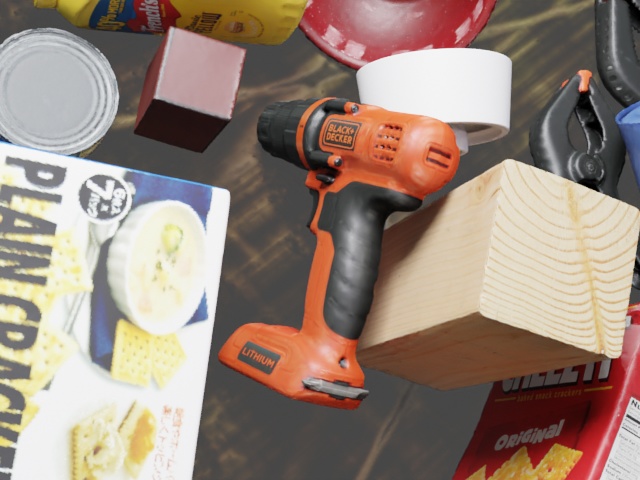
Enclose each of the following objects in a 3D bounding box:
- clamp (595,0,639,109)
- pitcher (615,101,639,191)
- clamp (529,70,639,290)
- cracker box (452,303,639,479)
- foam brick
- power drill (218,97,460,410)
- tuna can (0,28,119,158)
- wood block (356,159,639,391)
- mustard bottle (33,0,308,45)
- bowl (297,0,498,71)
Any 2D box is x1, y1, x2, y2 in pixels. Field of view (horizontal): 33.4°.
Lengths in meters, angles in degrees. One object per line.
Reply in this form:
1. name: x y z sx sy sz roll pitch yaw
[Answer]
1. clamp: 0.288 -0.118 0.857 0.164 0.036 0.210 -22 89 -23
2. pitcher: 0.303 0.006 0.759 0.149 0.145 0.243 -22 101 -18
3. clamp: 0.187 -0.045 0.805 0.120 0.039 0.171 1 73 -25
4. cracker box: 0.150 0.152 0.678 0.072 0.164 0.213 32 69 -13
5. foam brick: -0.086 -0.096 0.698 0.051 0.078 0.053 15 75 -16
6. power drill: -0.004 0.001 0.677 0.057 0.185 0.187 15 91 -35
7. tuna can: -0.175 -0.091 0.689 0.086 0.034 0.086 4 76 -19
8. wood block: 0.096 0.032 0.663 0.090 0.206 0.091 19 72 -15
9. mustard bottle: -0.108 -0.167 0.696 0.191 0.096 0.058 1 79 -20
10. bowl: 0.051 -0.200 0.751 0.162 0.162 0.055 39 35 -8
